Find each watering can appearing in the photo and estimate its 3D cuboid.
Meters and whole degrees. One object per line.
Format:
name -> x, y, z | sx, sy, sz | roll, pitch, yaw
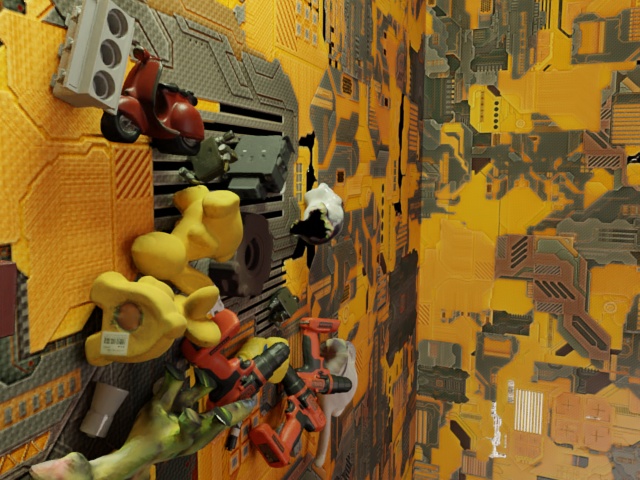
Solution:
watering can -> 0.032, 0.424, 1.428 | 0.219, 0.104, 0.356 | 69, 34, -43

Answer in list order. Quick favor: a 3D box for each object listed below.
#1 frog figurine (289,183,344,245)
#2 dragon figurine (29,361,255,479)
frog figurine -> 0.004, -0.065, 1.297 | 0.135, 0.122, 0.162 | -60, -178, 28
dragon figurine -> -0.233, 0.313, 0.735 | 0.244, 0.123, 0.403 | -51, 153, -9
